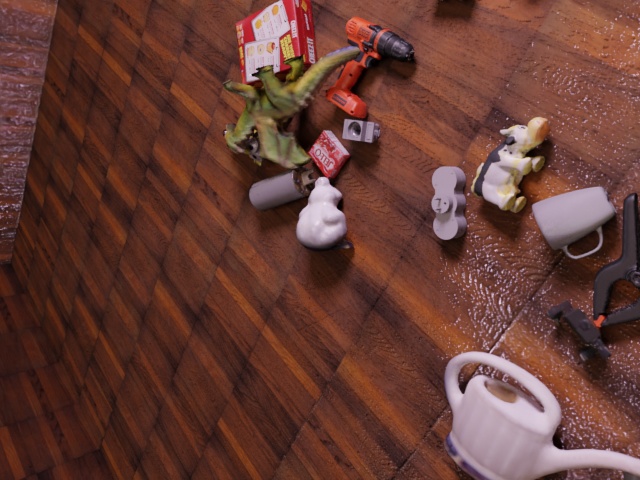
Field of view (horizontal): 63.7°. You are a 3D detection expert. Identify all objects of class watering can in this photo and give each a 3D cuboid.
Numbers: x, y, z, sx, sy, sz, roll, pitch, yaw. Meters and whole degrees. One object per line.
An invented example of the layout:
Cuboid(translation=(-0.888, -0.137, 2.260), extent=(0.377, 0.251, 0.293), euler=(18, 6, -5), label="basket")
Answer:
Cuboid(translation=(0.348, 0.344, 0.878), extent=(0.352, 0.104, 0.221), euler=(33, 116, 39), label="watering can")

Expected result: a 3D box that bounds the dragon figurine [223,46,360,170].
Cuboid(translation=(-0.075, -0.283, 1.176), extent=(0.409, 0.124, 0.239), euler=(-1, 114, 31), label="dragon figurine")

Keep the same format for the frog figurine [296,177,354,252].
Cuboid(translation=(0.004, -0.059, 1.165), extent=(0.138, 0.123, 0.157), euler=(21, 121, 60), label="frog figurine")
